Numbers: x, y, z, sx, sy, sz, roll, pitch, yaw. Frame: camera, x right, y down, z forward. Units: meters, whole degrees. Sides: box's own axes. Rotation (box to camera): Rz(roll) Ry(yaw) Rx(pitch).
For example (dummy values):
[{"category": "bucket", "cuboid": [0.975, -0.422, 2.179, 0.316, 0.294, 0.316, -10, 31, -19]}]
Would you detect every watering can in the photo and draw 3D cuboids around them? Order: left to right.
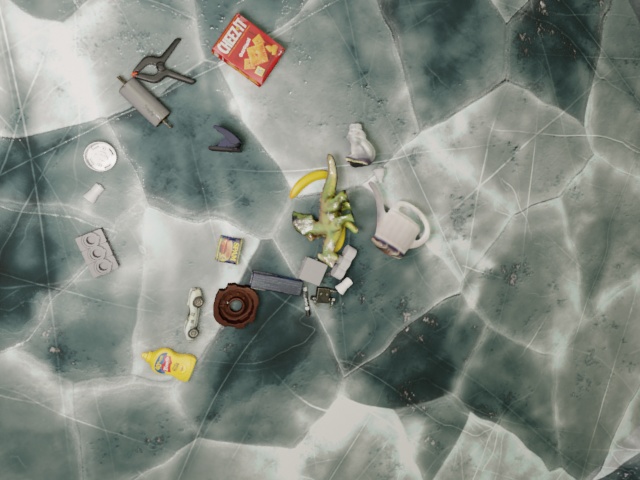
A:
[{"category": "watering can", "cuboid": [0.282, -0.065, 2.051, 0.345, 0.104, 0.225, 33, 87, -17]}]

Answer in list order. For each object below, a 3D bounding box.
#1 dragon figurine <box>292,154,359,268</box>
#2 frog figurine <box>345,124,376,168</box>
[{"category": "dragon figurine", "cuboid": [0.006, -0.099, 1.962, 0.242, 0.122, 0.410, -19, 90, 7]}, {"category": "frog figurine", "cuboid": [0.159, -0.368, 1.988, 0.136, 0.123, 0.160, 17, 81, -49]}]
